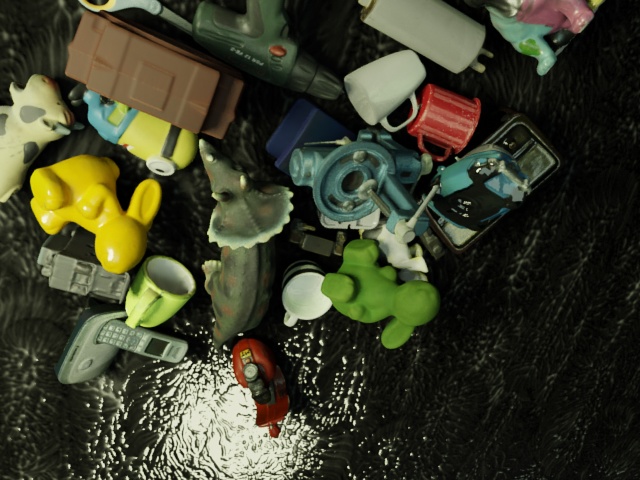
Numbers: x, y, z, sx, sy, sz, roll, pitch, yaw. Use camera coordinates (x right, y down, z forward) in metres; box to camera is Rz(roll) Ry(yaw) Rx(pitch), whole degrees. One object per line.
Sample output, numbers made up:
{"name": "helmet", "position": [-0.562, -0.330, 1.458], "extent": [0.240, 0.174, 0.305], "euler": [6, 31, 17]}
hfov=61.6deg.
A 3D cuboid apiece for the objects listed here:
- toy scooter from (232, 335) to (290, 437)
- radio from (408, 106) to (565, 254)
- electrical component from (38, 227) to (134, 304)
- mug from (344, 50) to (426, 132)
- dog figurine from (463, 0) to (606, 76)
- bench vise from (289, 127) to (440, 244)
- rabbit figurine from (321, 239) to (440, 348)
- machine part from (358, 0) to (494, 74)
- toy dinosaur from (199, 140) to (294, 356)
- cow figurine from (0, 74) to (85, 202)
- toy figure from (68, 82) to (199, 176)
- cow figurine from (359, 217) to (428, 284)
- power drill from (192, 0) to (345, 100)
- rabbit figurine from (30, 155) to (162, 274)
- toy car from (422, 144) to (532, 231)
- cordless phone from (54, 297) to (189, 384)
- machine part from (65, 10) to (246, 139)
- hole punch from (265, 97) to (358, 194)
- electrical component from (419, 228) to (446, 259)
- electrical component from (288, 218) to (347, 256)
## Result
{"name": "toy scooter", "position": [-0.099, 0.264, 0.940], "extent": [0.075, 0.135, 0.183], "euler": [-21, 113, 1]}
{"name": "radio", "position": [0.264, -0.100, 0.881], "extent": [0.229, 0.073, 0.131], "euler": [-43, 112, 9]}
{"name": "electrical component", "position": [-0.349, 0.034, 0.813], "extent": [0.134, 0.115, 0.058], "euler": [18, 106, -18]}
{"name": "mug", "position": [0.108, -0.223, 0.796], "extent": [0.107, 0.081, 0.109], "euler": [-36, 90, -4]}
{"name": "dog figurine", "position": [0.281, -0.355, 0.763], "extent": [0.219, 0.191, 0.108], "euler": [40, 141, 2]}
{"name": "bench vise", "position": [0.083, -0.071, 0.727], "extent": [0.223, 0.241, 0.128], "euler": [7, 121, -29]}
{"name": "rabbit figurine", "position": [0.107, 0.099, 0.844], "extent": [0.121, 0.170, 0.158], "euler": [-48, 136, -35]}
{"name": "machine part", "position": [0.149, -0.312, 0.772], "extent": [0.243, 0.079, 0.079], "euler": [23, 107, -17]}
{"name": "toy dinosaur", "position": [-0.119, 0.052, 0.818], "extent": [0.131, 0.192, 0.404], "euler": [3, 111, -8]}
{"name": "cow figurine", "position": [-0.421, -0.141, 0.746], "extent": [0.127, 0.085, 0.195], "euler": [31, 102, -14]}
{"name": "toy figure", "position": [-0.259, -0.165, 0.765], "extent": [0.180, 0.082, 0.089], "euler": [39, 104, -19]}
{"name": "cow figurine", "position": [0.132, 0.038, 0.920], "extent": [0.098, 0.068, 0.167], "euler": [-20, 111, 6]}
{"name": "power drill", "position": [-0.044, -0.294, 0.710], "extent": [0.232, 0.086, 0.207], "euler": [16, 152, -13]}
{"name": "rabbit figurine", "position": [-0.309, -0.031, 0.778], "extent": [0.173, 0.162, 0.122], "euler": [52, 135, 10]}
{"name": "toy car", "position": [0.232, -0.088, 0.784], "extent": [0.109, 0.161, 0.103], "euler": [33, 61, -11]}
{"name": "cordless phone", "position": [-0.327, 0.187, 0.901], "extent": [0.184, 0.089, 0.146], "euler": [24, 106, -22]}
{"name": "machine part", "position": [-0.200, -0.213, 0.687], "extent": [0.201, 0.202, 0.087], "euler": [20, 104, -17]}
{"name": "hole punch", "position": [-0.007, -0.140, 0.814], "extent": [0.115, 0.092, 0.142], "euler": [30, 101, -23]}
{"name": "electrical component", "position": [0.188, 0.002, 0.914], "extent": [0.021, 0.063, 0.093], "euler": [-33, 124, 3]}
{"name": "electrical component", "position": [-0.003, -0.003, 0.877], "extent": [0.102, 0.078, 0.045], "euler": [17, 97, -13]}
